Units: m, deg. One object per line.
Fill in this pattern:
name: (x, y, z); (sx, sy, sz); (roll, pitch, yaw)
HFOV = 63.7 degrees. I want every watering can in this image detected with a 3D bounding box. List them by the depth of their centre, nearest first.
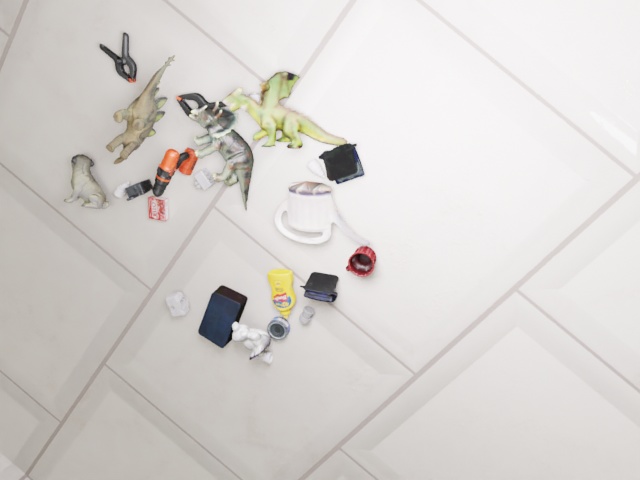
watering can: (0.005, -0.089, 1.775); (0.348, 0.221, 0.105); (6, 19, 15)

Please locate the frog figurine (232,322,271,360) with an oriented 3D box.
frog figurine: (-0.273, 0.373, 2.003); (0.124, 0.159, 0.136); (-36, 1, -17)

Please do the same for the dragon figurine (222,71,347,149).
dragon figurine: (-0.114, -0.430, 1.699); (0.410, 0.239, 0.124); (0, 18, -2)
